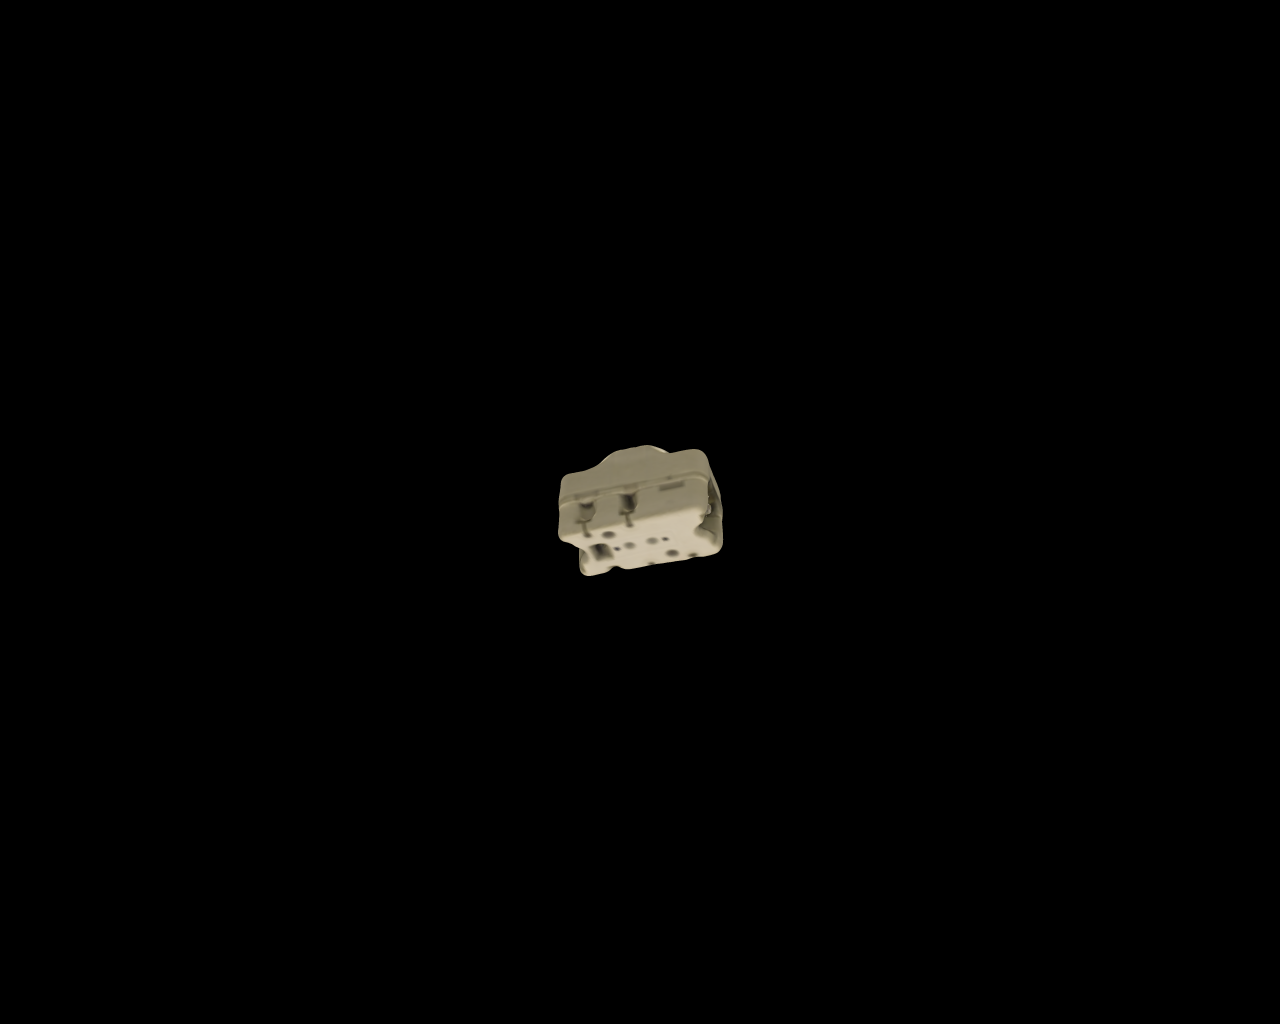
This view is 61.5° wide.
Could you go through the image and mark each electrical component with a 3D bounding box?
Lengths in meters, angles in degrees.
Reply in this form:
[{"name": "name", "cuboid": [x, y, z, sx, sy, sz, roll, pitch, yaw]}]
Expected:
[{"name": "electrical component", "cuboid": [0.001, -0.003, 0.650, 0.089, 0.056, 0.050, -11, -39, 13]}]
